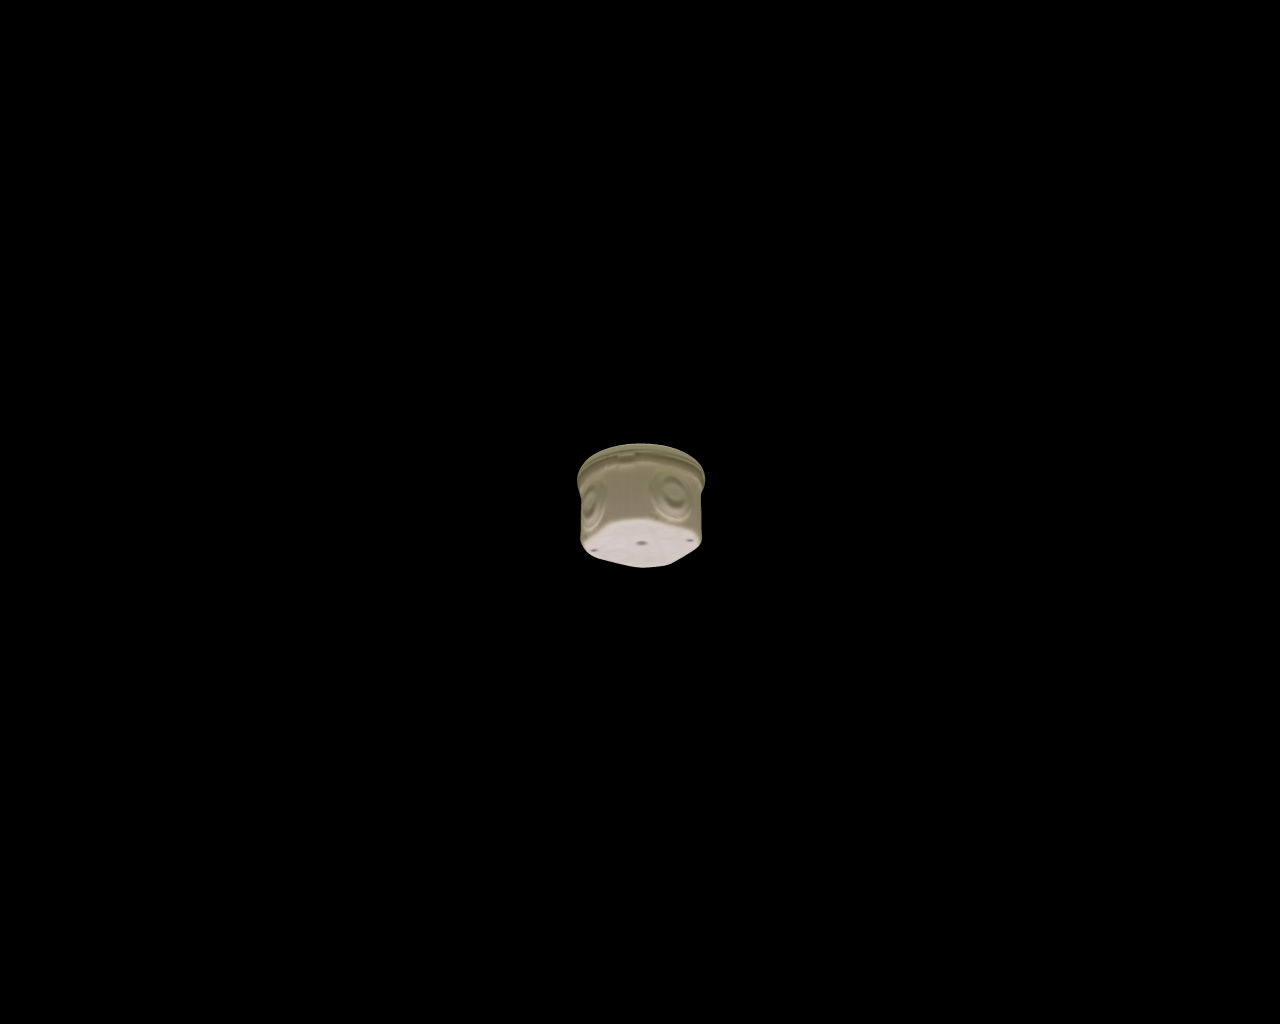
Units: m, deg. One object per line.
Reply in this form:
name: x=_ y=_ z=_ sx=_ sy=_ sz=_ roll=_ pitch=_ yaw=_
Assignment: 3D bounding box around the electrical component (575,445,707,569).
electrical component: x=0.001 y=-0.003 z=0.650 sx=0.080 sy=0.051 sz=0.080 roll=0 pitch=-27 yaw=0
